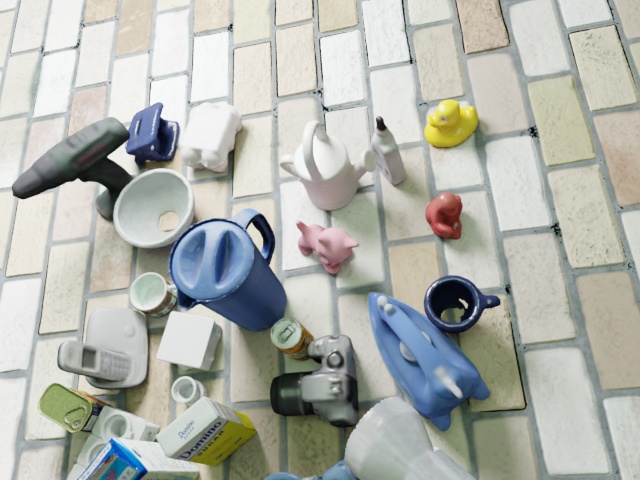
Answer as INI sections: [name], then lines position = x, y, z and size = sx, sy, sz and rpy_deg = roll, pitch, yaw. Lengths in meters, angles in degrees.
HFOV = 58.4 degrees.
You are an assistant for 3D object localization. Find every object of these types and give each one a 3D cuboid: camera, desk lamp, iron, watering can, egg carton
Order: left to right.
[egg carton]
position = -0.223, -0.213, 1.179
size = 0.107, 0.069, 0.150
rpy_deg = 9, 70, 16
[camera]
position = -0.011, 0.229, 0.927
size = 0.136, 0.101, 0.143
rpy_deg = -7, 66, 10
[watering can]
position = 0.011, -0.141, 1.026
size = 0.172, 0.194, 0.101
rpy_deg = -15, 65, 6
[iron]
position = 0.145, 0.162, 0.897
size = 0.118, 0.142, 0.257
rpy_deg = -37, 65, -4
[desk lamp]
position = 0.146, 0.325, 0.789
size = 0.202, 0.214, 0.118
rpy_deg = 36, 79, 24

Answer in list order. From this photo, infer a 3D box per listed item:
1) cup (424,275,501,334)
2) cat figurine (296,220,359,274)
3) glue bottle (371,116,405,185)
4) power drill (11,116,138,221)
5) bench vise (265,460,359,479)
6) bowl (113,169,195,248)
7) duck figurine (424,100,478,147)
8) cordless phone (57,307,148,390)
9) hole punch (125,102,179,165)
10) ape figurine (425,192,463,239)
[cup]
position = 0.229, 0.112, 0.925
size = 0.117, 0.095, 0.091
rpy_deg = -6, 66, 10
[cat figurine]
position = 0.009, 0.004, 1.008
size = 0.127, 0.118, 0.067
rpy_deg = 33, 78, 23
[glue bottle]
position = 0.117, -0.168, 1.025
size = 0.037, 0.173, 0.078
rpy_deg = -32, 64, -2
[power drill]
position = -0.447, -0.125, 1.116
size = 0.075, 0.209, 0.230
rpy_deg = 40, 81, 24
[bench vise]
position = -0.030, 0.364, 0.809
size = 0.121, 0.220, 0.207
rpy_deg = 38, 80, 24
[bowl]
position = -0.313, -0.052, 1.129
size = 0.167, 0.075, 0.167
rpy_deg = -5, 67, 11
[duck figurine]
position = 0.245, -0.229, 1.070
size = 0.104, 0.086, 0.077
rpy_deg = -23, 64, 3
[cordless phone]
position = -0.377, 0.177, 0.986
size = 0.094, 0.185, 0.147
rpy_deg = -14, 65, 7
[hole punch]
position = -0.363, -0.225, 1.204
size = 0.101, 0.091, 0.108
rpy_deg = -1, 67, 13
[ape figurine]
position = 0.220, -0.051, 0.997
size = 0.076, 0.092, 0.078
rpy_deg = 36, 79, 24
